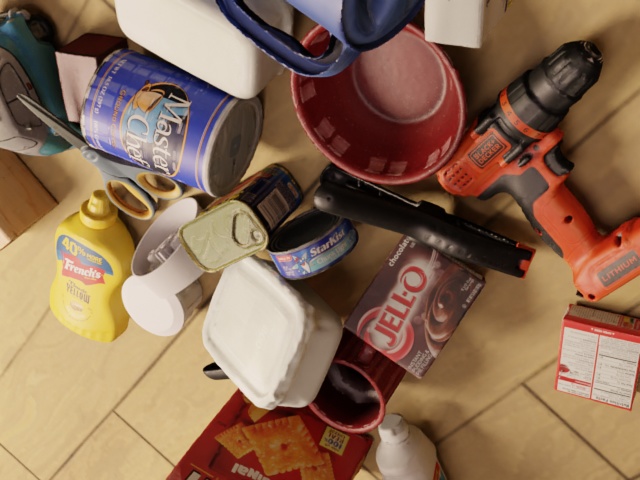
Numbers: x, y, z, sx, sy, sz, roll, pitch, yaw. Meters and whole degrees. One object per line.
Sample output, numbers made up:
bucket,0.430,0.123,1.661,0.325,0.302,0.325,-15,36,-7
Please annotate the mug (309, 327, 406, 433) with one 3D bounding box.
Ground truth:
mug,0.043,0.127,1.079,0.093,0.081,0.117,29,131,11

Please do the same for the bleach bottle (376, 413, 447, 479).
bleach bottle,0.110,0.298,1.141,0.068,0.102,0.251,-7,117,28

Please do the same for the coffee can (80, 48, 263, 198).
coffee can,-0.139,-0.112,1.012,0.140,0.102,0.103,22,129,16

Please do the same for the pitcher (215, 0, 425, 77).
pitcher,-0.031,-0.248,0.816,0.243,0.149,0.145,36,159,23

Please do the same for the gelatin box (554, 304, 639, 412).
gelatin box,0.257,0.107,0.977,0.073,0.030,0.089,13,126,21

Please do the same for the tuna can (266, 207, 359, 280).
tuna can,-0.007,0.001,1.022,0.086,0.086,0.033,-13,115,36

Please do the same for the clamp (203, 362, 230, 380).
clamp,-0.053,0.133,1.166,0.171,0.039,0.120,30,127,12

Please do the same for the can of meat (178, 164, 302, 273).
can of meat,-0.076,-0.022,1.047,0.102,0.083,0.057,-25,106,39

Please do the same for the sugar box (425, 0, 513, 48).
sugar box,0.119,-0.211,0.745,0.048,0.176,0.093,13,126,22

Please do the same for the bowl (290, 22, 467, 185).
bowl,0.057,-0.130,0.916,0.162,0.055,0.162,15,127,21

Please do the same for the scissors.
scissors,-0.210,-0.088,1.080,0.096,0.016,0.201,-10,139,21

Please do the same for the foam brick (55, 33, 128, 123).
foam brick,-0.222,-0.159,1.062,0.051,0.052,0.078,12,126,23

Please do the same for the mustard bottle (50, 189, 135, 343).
mustard bottle,-0.254,0.023,1.199,0.096,0.058,0.192,29,130,17

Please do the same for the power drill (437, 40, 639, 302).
power drill,0.210,-0.052,0.881,0.187,0.057,0.185,46,135,0

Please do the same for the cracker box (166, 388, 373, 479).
cracker box,-0.062,0.260,1.142,0.164,0.213,0.072,28,131,11

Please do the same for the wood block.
wood block,-0.409,-0.081,1.199,0.091,0.090,0.206,-31,102,39

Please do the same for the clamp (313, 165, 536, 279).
clamp,0.088,-0.018,0.952,0.210,0.164,0.036,20,101,-8

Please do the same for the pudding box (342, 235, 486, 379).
pudding box,0.089,0.059,1.003,0.090,0.039,0.113,34,97,5
